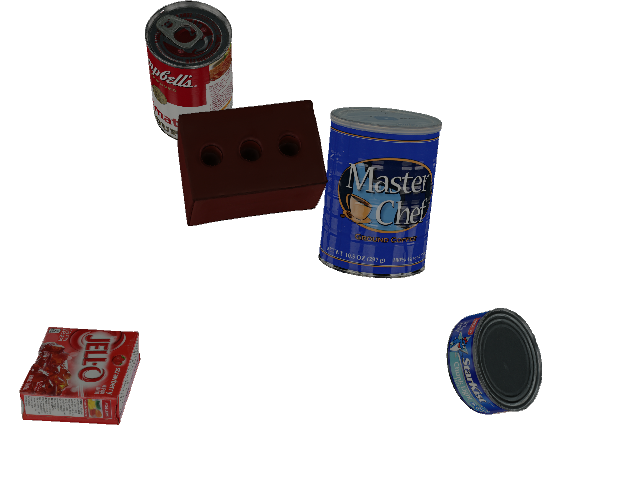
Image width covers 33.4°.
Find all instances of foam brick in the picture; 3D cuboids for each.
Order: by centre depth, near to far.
[{"bbox_3d":[-0.041,-0.044,0.610,0.078,0.053,0.051,-9,-13,-9],"label":"foam brick"}]

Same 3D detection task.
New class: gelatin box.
[{"bbox_3d":[-0.182,0.101,0.817,0.073,0.030,0.089,3,29,1],"label":"gelatin box"}]

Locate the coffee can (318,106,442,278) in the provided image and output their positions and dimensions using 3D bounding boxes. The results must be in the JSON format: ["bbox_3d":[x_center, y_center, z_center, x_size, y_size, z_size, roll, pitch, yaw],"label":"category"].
[{"bbox_3d":[0.055,-0.047,0.996,0.103,0.140,0.103,4,16,-1],"label":"coffee can"}]

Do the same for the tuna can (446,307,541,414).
[{"bbox_3d":[0.144,0.101,0.887,0.085,0.086,0.034,0,-13,-42],"label":"tuna can"}]

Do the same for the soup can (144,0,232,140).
[{"bbox_3d":[-0.106,-0.136,0.872,0.068,0.068,0.102,0,-31,-4],"label":"soup can"}]
